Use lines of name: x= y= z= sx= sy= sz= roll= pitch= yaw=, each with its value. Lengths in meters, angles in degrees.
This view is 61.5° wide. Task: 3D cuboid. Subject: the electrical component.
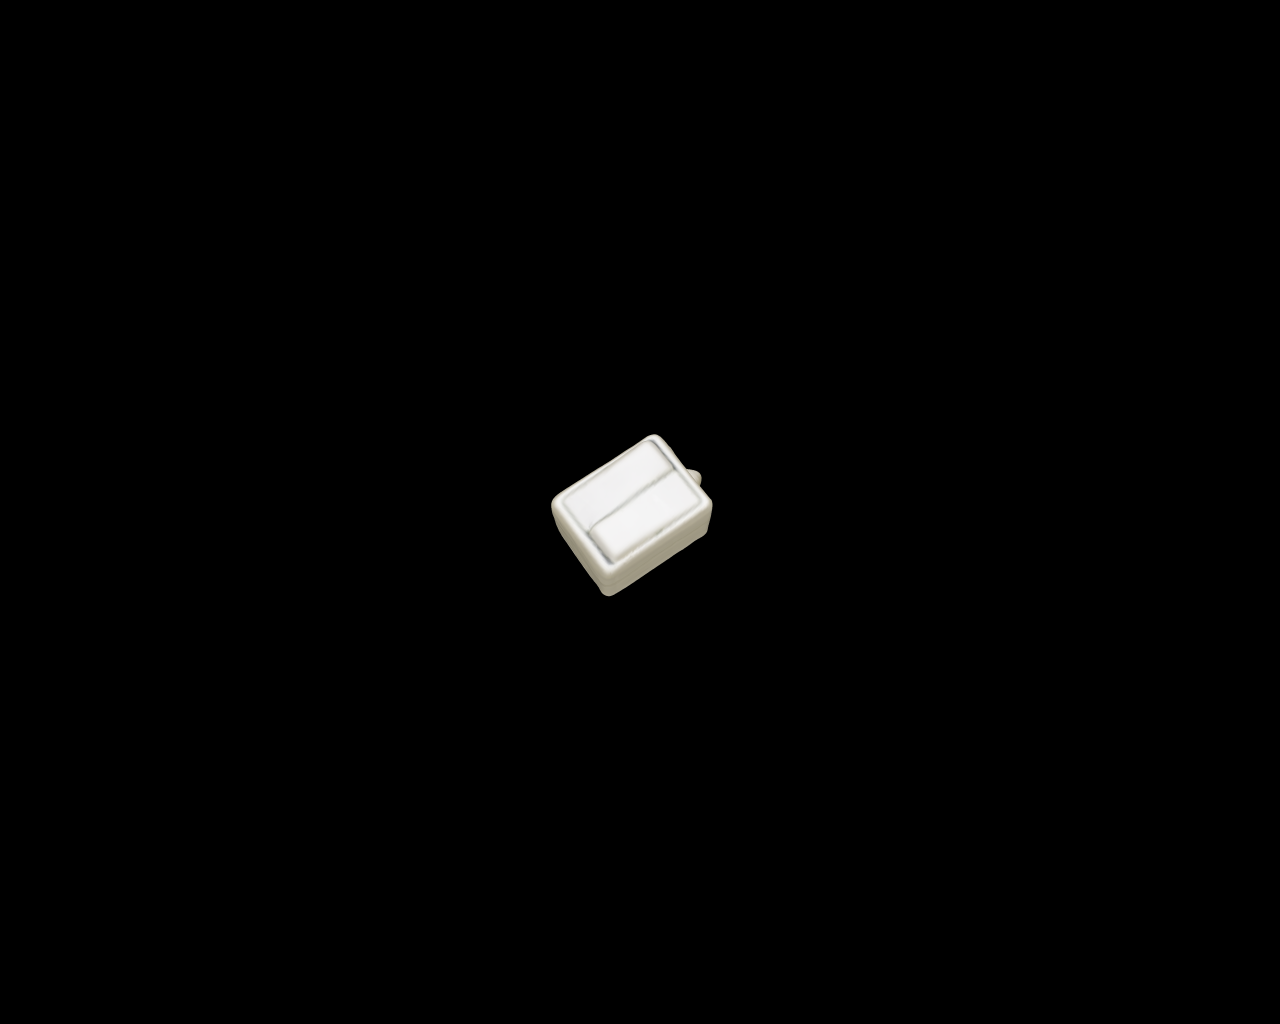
electrical component: x=0.001 y=-0.003 z=0.650 sx=0.096 sy=0.062 sz=0.061 roll=-33 pitch=-16 yaw=-11
